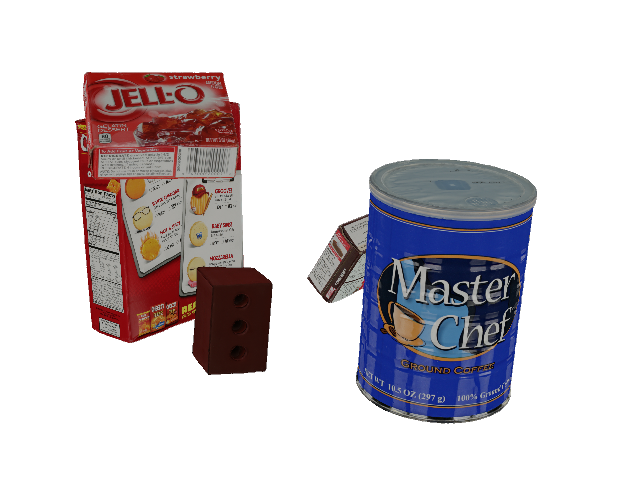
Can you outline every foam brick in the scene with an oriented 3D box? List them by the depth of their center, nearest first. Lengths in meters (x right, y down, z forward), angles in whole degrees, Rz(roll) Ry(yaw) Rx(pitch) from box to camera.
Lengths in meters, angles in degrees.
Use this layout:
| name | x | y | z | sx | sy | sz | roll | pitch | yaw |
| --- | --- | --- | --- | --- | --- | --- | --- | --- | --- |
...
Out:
| name | x | y | z | sx | sy | sz | roll | pitch | yaw |
| --- | --- | --- | --- | --- | --- | --- | --- | --- | --- |
| foam brick | -0.074 | 0.065 | 0.883 | 0.052 | 0.078 | 0.051 | -1 | 13 | -21 |

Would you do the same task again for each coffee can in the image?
| name | x | y | z | sx | sy | sz | roll | pitch | yaw |
| --- | --- | --- | --- | --- | --- | --- | --- | --- | --- |
| coffee can | 0.078 | 0.029 | 0.678 | 0.103 | 0.140 | 0.103 | 3 | 21 | -1 |

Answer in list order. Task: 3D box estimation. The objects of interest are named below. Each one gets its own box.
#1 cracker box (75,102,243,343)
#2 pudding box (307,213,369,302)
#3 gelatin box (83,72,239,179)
| name | x | y | z | sx | sy | sz | roll | pitch | yaw |
| --- | --- | --- | --- | --- | --- | --- | --- | --- | --- |
| cracker box | -0.156 | -0.025 | 1.067 | 0.072 | 0.214 | 0.163 | 12 | 20 | 38 |
| pudding box | 0.052 | 0.007 | 1.030 | 0.113 | 0.039 | 0.090 | -24 | -23 | -37 |
| gelatin box | -0.099 | -0.072 | 0.655 | 0.089 | 0.030 | 0.073 | -1 | 45 | -15 |
